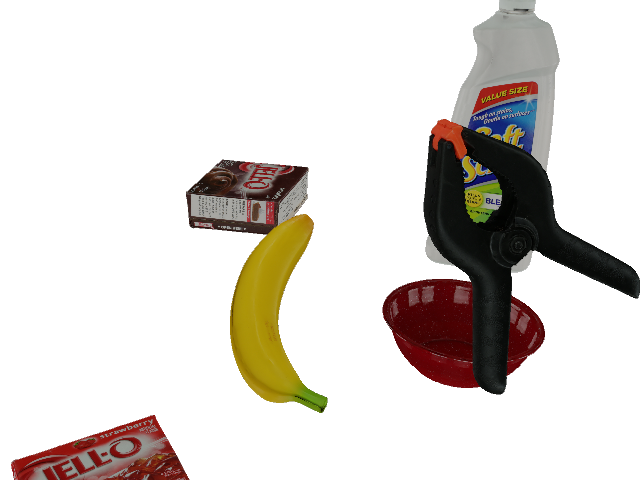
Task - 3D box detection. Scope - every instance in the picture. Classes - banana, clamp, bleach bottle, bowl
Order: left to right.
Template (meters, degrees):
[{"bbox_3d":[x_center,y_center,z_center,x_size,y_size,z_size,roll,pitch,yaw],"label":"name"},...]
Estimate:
[{"bbox_3d":[-0.036,0.054,0.828,0.069,0.198,0.037,6,-43,-12],"label":"banana"},{"bbox_3d":[0.139,0.100,1.068,0.162,0.055,0.162,5,26,-2],"label":"bowl"},{"bbox_3d":[0.155,-0.100,0.959,0.103,0.251,0.068,7,22,12],"label":"bleach bottle"},{"bbox_3d":[0.107,0.009,0.643,0.120,0.171,0.039,-44,17,-7],"label":"clamp"}]

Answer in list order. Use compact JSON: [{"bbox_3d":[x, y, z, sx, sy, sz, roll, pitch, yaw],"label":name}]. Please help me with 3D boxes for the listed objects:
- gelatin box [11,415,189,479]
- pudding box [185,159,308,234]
[{"bbox_3d":[-0.124,0.140,0.605,0.089,0.030,0.073,-15,28,-20],"label":"gelatin box"},{"bbox_3d":[-0.067,-0.042,1.012,0.090,0.039,0.113,5,23,12],"label":"pudding box"}]
